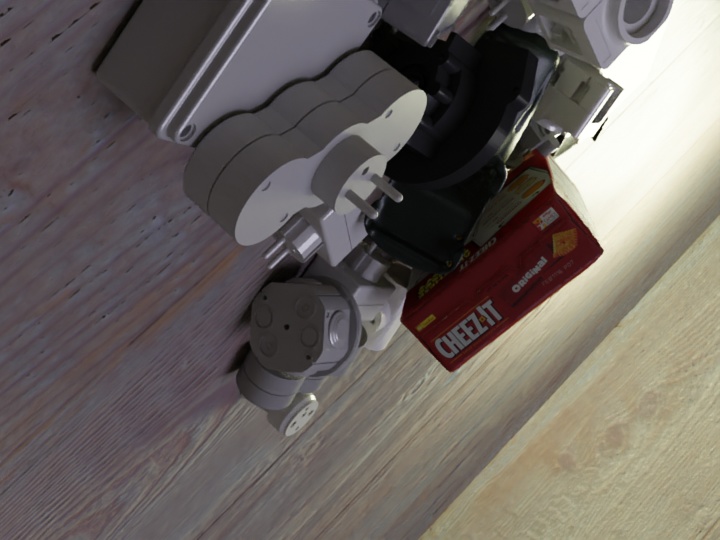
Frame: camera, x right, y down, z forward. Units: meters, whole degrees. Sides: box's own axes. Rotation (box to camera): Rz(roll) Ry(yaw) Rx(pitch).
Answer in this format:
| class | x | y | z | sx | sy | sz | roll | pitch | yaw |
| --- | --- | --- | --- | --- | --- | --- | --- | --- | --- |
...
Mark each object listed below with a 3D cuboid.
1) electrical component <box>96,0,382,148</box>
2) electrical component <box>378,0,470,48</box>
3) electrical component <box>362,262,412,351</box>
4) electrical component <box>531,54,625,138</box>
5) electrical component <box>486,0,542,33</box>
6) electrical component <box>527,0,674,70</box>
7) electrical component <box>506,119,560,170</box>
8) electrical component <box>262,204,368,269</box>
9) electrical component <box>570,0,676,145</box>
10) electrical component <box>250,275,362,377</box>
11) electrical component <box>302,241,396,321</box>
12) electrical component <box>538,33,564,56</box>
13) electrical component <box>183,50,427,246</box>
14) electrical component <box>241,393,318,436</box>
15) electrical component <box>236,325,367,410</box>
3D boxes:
| class | x | y | z | sx | sy | sz | roll | pitch | yaw |
| --- | --- | --- | --- | --- | --- | --- | --- | --- | --- |
| electrical component | -0.055 | -0.113 | 0.527 | 0.108 | 0.056 | 0.109 | -53 | 162 | 12 |
| electrical component | 0.034 | -0.166 | 0.587 | 0.061 | 0.061 | 0.096 | -57 | 178 | 24 |
| electrical component | 0.015 | 0.038 | 1.013 | 0.079 | 0.043 | 0.077 | -18 | 145 | -57 |
| electrical component | 0.165 | -0.153 | 0.900 | 0.050 | 0.089 | 0.055 | -17 | 143 | -59 |
| electrical component | 0.118 | -0.200 | 0.770 | 0.079 | 0.043 | 0.077 | -44 | 161 | -18 |
| electrical component | 0.148 | -0.214 | 0.691 | 0.089 | 0.062 | 0.150 | -47 | 136 | -6 |
| electrical component | 0.138 | -0.121 | 0.955 | 0.055 | 0.066 | 0.048 | -38 | 172 | 41 |
| electrical component | -0.039 | -0.031 | 0.746 | 0.076 | 0.047 | 0.083 | -45 | 161 | -13 |
| electrical component | 0.219 | -0.211 | 0.956 | 0.105 | 0.060 | 0.186 | -43 | 161 | -17 |
| electrical component | -0.043 | 0.044 | 0.836 | 0.080 | 0.080 | 0.051 | -54 | 156 | 17 |
| electrical component | 0.000 | 0.000 | 0.897 | 0.075 | 0.047 | 0.083 | -53 | 161 | 13 |
| electrical component | 0.158 | -0.202 | 0.845 | 0.048 | 0.066 | 0.055 | 5 | 142 | -25 |
| electrical component | -0.012 | -0.052 | 0.533 | 0.138 | 0.074 | 0.052 | -35 | 157 | -36 |
| electrical component | -0.070 | 0.113 | 0.948 | 0.045 | 0.055 | 0.045 | -43 | 161 | -19 |
| electrical component | -0.041 | 0.062 | 0.919 | 0.138 | 0.052 | 0.073 | -23 | 149 | -53 |
